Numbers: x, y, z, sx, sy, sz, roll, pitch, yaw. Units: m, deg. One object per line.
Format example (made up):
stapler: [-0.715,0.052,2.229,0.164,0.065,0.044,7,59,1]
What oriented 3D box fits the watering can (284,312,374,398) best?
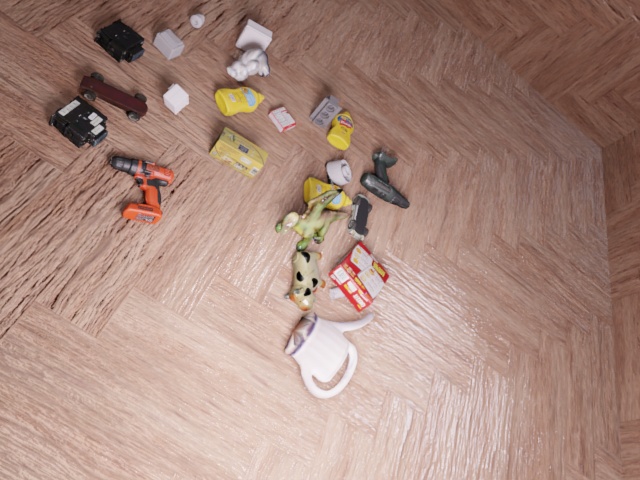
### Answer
watering can: [0.029,0.302,1.560,0.223,0.102,0.355,40,49,-8]

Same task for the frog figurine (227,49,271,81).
frog figurine: [-0.275,-0.658,1.930,0.160,0.120,0.140,-6,35,-29]

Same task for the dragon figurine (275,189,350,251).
dragon figurine: [0.005,-0.085,1.696,0.415,0.238,0.123,-26,77,-40]
